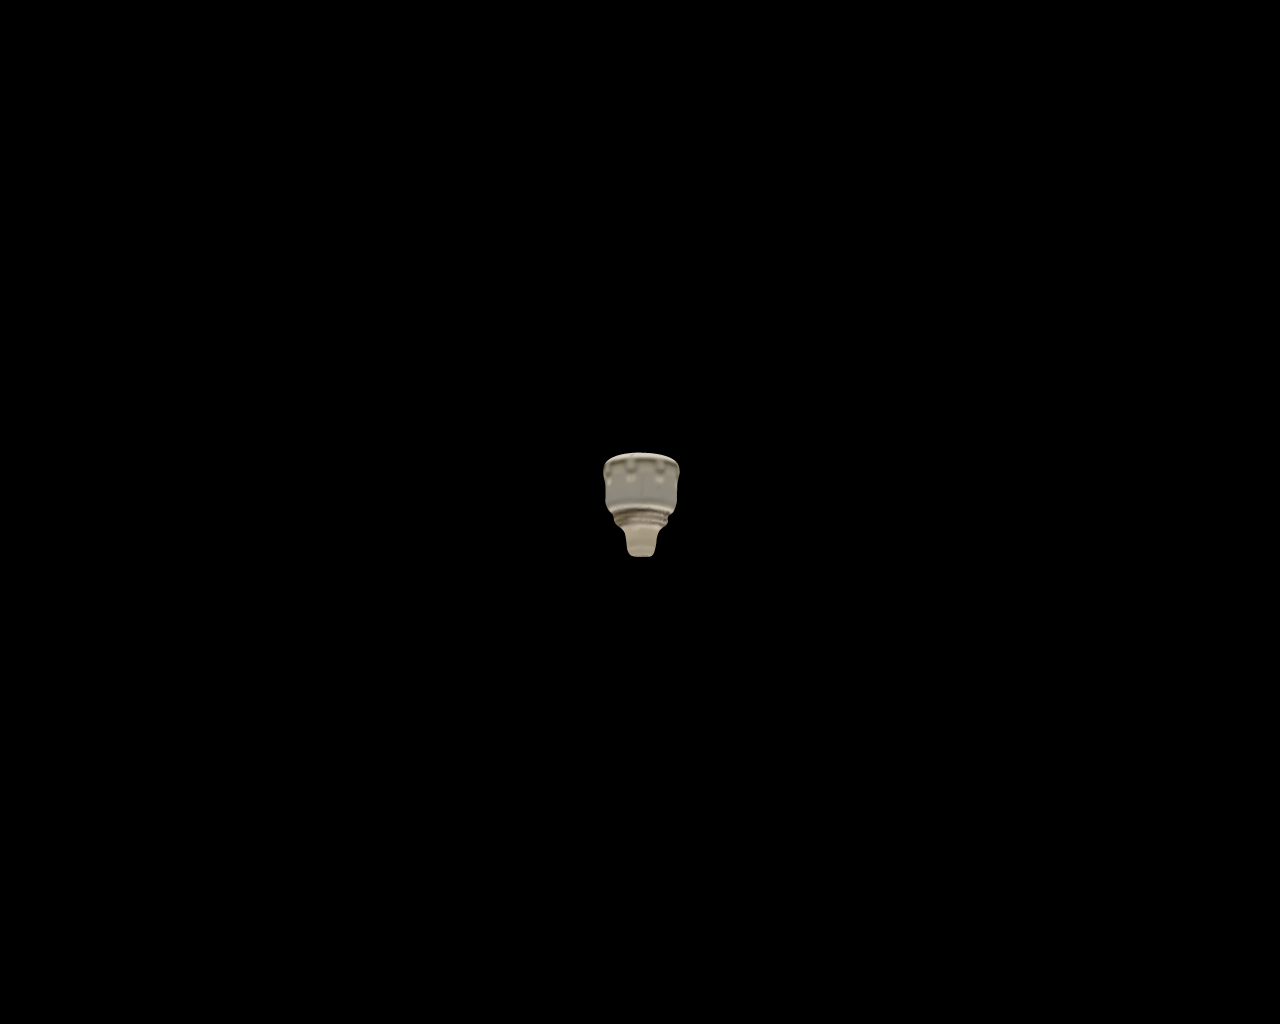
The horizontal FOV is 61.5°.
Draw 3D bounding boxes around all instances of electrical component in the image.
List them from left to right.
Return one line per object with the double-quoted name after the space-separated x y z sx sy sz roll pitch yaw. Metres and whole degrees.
0.001 -0.003 0.650 0.048 0.062 0.048 0 -12 0 "electrical component"
